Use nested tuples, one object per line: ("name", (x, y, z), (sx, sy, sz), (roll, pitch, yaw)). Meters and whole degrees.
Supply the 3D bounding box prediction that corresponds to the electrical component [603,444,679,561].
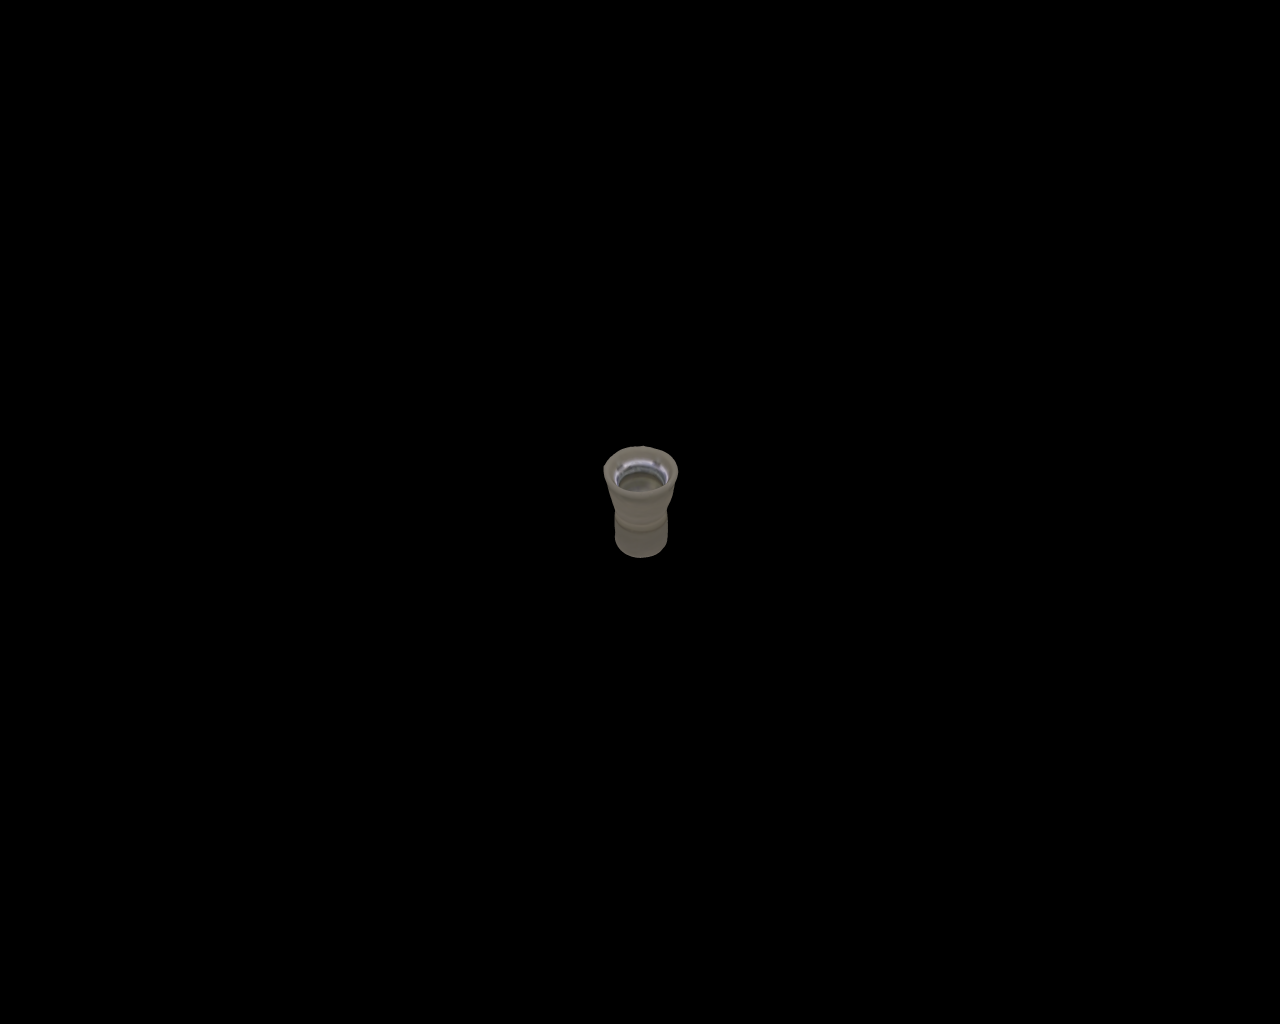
("electrical component", (0.001, -0.003, 0.650), (0.044, 0.065, 0.044), (0, 45, 0))
